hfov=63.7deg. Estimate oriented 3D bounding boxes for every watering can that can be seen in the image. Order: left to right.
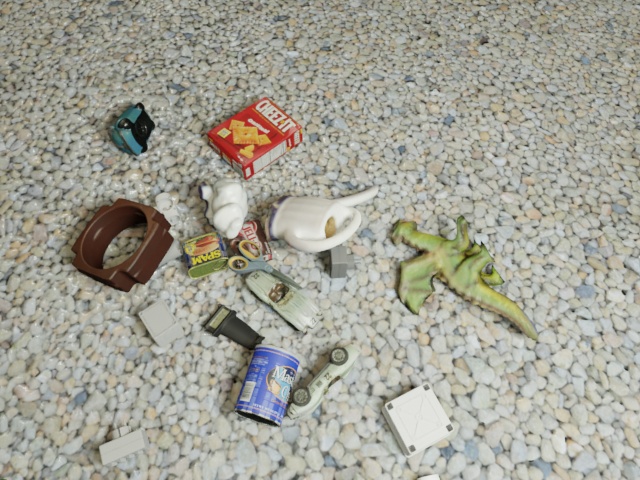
[{"bbox_3d":[0.004,-0.065,1.290,0.225,0.102,0.354,9,31,23],"label":"watering can"}]

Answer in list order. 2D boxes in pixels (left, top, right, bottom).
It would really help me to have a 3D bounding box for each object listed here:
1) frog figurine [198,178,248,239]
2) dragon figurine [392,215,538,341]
[{"bbox_3d":[-0.212,-0.073,1.232,0.123,0.136,0.161,-4,21,-38],"label":"frog figurine"},{"bbox_3d":[0.305,0.097,1.230,0.242,0.120,0.418,-27,61,3],"label":"dragon figurine"}]
